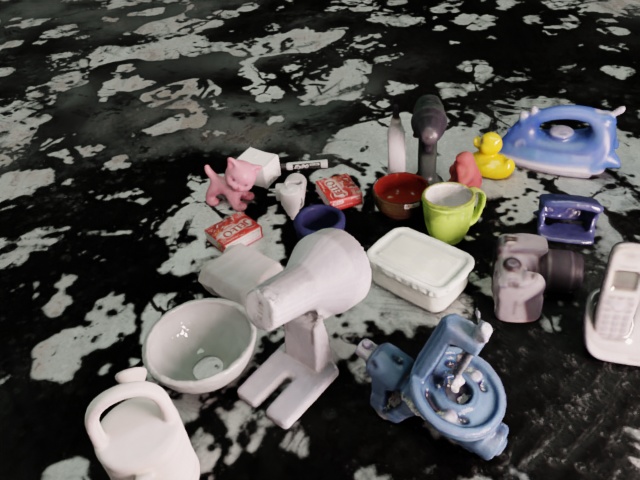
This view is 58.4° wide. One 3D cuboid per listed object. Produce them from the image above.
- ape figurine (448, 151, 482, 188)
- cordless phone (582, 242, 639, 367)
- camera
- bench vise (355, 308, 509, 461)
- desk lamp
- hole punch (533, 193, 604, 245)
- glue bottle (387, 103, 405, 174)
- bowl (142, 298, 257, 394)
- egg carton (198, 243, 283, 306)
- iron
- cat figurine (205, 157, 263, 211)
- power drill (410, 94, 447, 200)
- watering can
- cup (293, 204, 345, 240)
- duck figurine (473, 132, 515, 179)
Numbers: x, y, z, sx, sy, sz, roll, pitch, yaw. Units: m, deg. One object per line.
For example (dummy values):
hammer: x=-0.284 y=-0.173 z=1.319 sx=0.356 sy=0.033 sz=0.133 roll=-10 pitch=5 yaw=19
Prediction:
ape figurine: x=0.291 y=-0.139 z=1.161 sx=0.076 sy=0.092 sz=0.078 roll=7 pitch=41 yaw=15
cordless phone: x=0.449 y=0.086 z=0.788 sx=0.147 sy=0.185 sz=0.094 roll=3 pitch=40 yaw=11
camera: x=0.346 y=0.050 z=0.913 sx=0.136 sy=0.101 sz=0.143 roll=4 pitch=40 yaw=11
bench vise: x=0.132 y=0.166 z=0.700 sx=0.207 sy=0.220 sz=0.121 roll=8 pitch=41 yaw=16
desk lamp: x=-0.024 y=0.112 z=0.790 sx=0.117 sy=0.214 sz=0.204 roll=23 pitch=47 yaw=31
hole punch: x=0.448 y=-0.056 z=1.040 sx=0.108 sy=0.091 sz=0.101 roll=7 pitch=41 yaw=15
glue bottle: x=0.158 y=-0.203 z=1.191 sx=0.037 sy=0.173 sz=0.078 roll=-3 pitch=39 yaw=3
bowl: x=-0.172 y=0.168 z=0.850 sx=0.167 sy=0.075 sz=0.167 roll=-3 pitch=39 yaw=3
egg carton: x=-0.127 y=0.068 z=0.972 sx=0.149 sy=0.069 sz=0.107 roll=25 pitch=48 yaw=32
iron: x=0.498 y=-0.225 z=1.203 sx=0.257 sy=0.142 sz=0.119 roll=9 pitch=41 yaw=17
cat figurine: x=-0.181 y=-0.127 z=1.181 sx=0.127 sy=0.118 sz=0.067 roll=10 pitch=42 yaw=19
power drill: x=0.213 y=-0.177 z=1.124 sx=0.075 sy=0.209 sz=0.229 roll=1 pitch=39 yaw=8
watering can: x=-0.217 y=0.231 z=0.682 sx=0.101 sy=0.194 sz=0.172 roll=-31 pitch=45 yaw=-28
cup: x=0.009 y=0.004 z=1.015 sx=0.092 sy=0.095 sz=0.117 roll=-25 pitch=43 yaw=-22
duck figurine: x=0.365 y=-0.184 z=1.213 sx=0.078 sy=0.086 sz=0.104 roll=-32 pitch=46 yaw=-29
